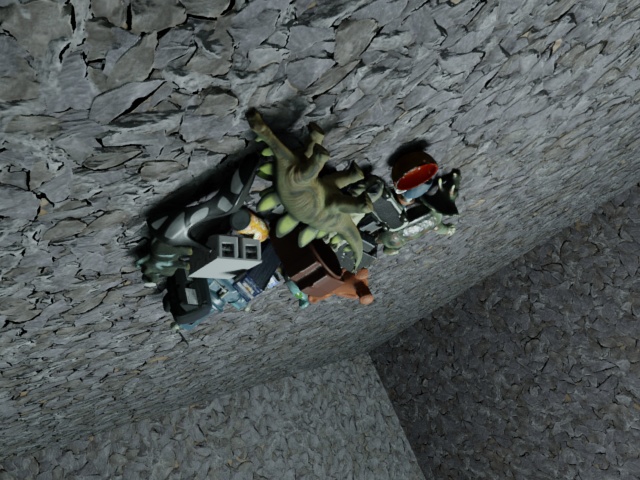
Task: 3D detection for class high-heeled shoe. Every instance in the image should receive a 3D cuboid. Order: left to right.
[{"bbox_3d":[-0.229,-0.087,1.045,0.248,0.145,0.086,-58,-178,11],"label":"high-heeled shoe"}]

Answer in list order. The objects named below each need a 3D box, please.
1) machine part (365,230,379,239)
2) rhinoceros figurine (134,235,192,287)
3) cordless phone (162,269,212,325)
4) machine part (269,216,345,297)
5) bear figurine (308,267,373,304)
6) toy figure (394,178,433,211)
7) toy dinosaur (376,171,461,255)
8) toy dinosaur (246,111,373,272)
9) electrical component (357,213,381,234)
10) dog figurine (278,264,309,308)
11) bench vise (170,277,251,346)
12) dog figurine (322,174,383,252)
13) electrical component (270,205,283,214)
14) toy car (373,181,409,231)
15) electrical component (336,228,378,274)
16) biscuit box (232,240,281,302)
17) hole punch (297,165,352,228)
[{"bbox_3d":[0.095,0.011,1.582,0.079,0.079,0.243,-6,154,-40],"label":"machine part"},{"bbox_3d":[-0.345,0.041,1.172,0.112,0.073,0.190,-12,156,-33],"label":"rhinoceros figurine"},{"bbox_3d":[-0.351,0.156,1.341,0.088,0.147,0.184,5,143,-39],"label":"cordless phone"},{"bbox_3d":[-0.029,0.033,1.321,0.087,0.201,0.201,-32,158,14],"label":"machine part"},{"bbox_3d":[0.052,0.140,1.657,0.196,0.120,0.132,-9,-168,-5],"label":"bear figurine"},{"bbox_3d":[0.239,-0.125,1.435,0.154,0.064,0.058,-43,-168,51],"label":"toy figure"},{"bbox_3d":[0.251,-0.045,1.556,0.405,0.131,0.192,-29,155,17],"label":"toy dinosaur"},{"bbox_3d":[-0.003,-0.075,1.049,0.199,0.105,0.470,-25,133,23],"label":"toy dinosaur"},{"bbox_3d":[0.115,-0.065,1.426,0.048,0.075,0.119,-30,156,17],"label":"electrical component"},{"bbox_3d":[-0.067,0.075,1.540,0.108,0.192,0.219,-26,125,12],"label":"dog figurine"},{"bbox_3d":[-0.291,0.166,1.444,0.240,0.129,0.223,-41,152,-4],"label":"bench vise"},{"bbox_3d":[0.079,-0.072,1.320,0.190,0.121,0.172,-35,172,4],"label":"dog figurine"},{"bbox_3d":[-0.081,-0.085,1.228,0.063,0.021,0.094,-34,157,24],"label":"electrical component"},{"bbox_3d":[0.168,-0.087,1.402,0.073,0.056,0.201,-26,138,19],"label":"toy car"},{"bbox_3d":[0.094,0.027,1.501,0.115,0.058,0.134,25,137,-17],"label":"electrical component"},{"bbox_3d":[-0.150,0.073,1.341,0.059,0.062,0.203,-36,-168,24],"label":"biscuit box"},{"bbox_3d":[0.002,-0.094,1.179,0.142,0.116,0.092,-31,166,17],"label":"hole punch"}]
